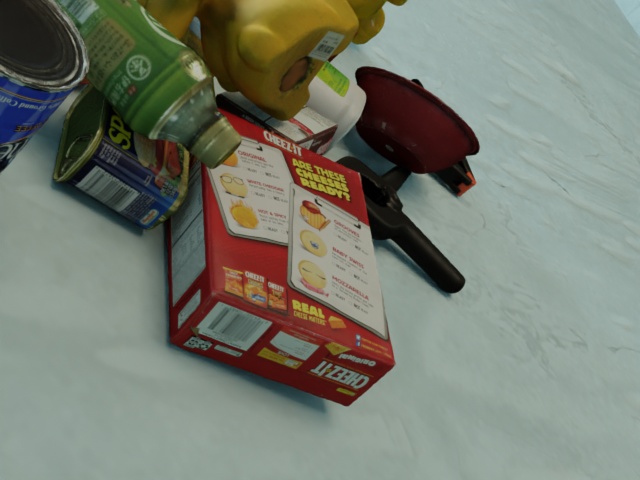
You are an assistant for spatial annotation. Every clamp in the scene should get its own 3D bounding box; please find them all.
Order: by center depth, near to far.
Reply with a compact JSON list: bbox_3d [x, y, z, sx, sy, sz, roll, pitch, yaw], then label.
[{"bbox_3d":[0.068,-0.025,1.071,0.209,0.036,0.165,15,42,-56],"label":"clamp"},{"bbox_3d":[0.135,-0.133,1.309,0.171,0.039,0.120,55,34,0],"label":"clamp"}]

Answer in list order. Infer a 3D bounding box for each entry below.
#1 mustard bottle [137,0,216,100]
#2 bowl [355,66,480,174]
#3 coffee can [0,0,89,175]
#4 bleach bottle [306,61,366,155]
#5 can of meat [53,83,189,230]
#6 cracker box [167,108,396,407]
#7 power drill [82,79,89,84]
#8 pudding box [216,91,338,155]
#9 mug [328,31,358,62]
[{"bbox_3d":[-0.132,-0.173,0.958,0.096,0.058,0.191,36,31,-25],"label":"mustard bottle"},{"bbox_3d":[0.092,-0.120,1.166,0.162,0.055,0.162,33,-9,5],"label":"bowl"},{"bbox_3d":[-0.220,-0.084,0.635,0.102,0.140,0.103,34,31,-25],"label":"coffee can"},{"bbox_3d":[-0.067,-0.199,1.080,0.250,0.068,0.102,40,24,-11],"label":"bleach bottle"},{"bbox_3d":[-0.147,-0.066,0.807,0.083,0.058,0.102,34,31,-29],"label":"can of meat"},{"bbox_3d":[-0.037,0.009,0.839,0.164,0.072,0.214,23,37,-29],"label":"cracker box"},{"bbox_3d":[-0.162,-0.242,0.870,0.057,0.188,0.184,17,41,-21],"label":"power drill"},{"bbox_3d":[-0.044,-0.108,0.999,0.090,0.039,0.113,33,23,11],"label":"pudding box"},{"bbox_3d":[-0.014,-0.237,1.181,0.093,0.082,0.117,32,32,-28],"label":"mug"}]
